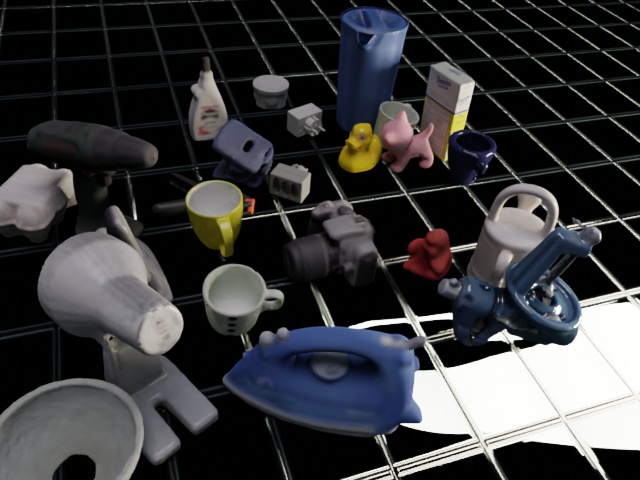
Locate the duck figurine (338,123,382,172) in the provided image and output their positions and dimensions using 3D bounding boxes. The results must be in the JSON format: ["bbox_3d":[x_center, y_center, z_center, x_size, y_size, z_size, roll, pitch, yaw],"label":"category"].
[{"bbox_3d":[0.084,-0.193,1.137,0.077,0.086,0.105,34,49,27],"label":"duck figurine"}]

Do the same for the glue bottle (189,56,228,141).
[{"bbox_3d":[-0.222,-0.279,1.127,0.078,0.173,0.037,-16,47,-22],"label":"glue bottle"}]

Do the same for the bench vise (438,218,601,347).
[{"bbox_3d":[0.277,0.069,0.779,0.208,0.220,0.121,-6,44,-13],"label":"bench vise"}]

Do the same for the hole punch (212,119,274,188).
[{"bbox_3d":[-0.142,-0.165,1.074,0.101,0.091,0.109,13,43,7],"label":"hole punch"}]

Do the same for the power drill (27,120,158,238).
[{"bbox_3d":[-0.336,-0.089,0.881,0.229,0.208,0.076,20,44,14],"label":"power drill"}]

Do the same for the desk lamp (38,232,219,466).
[{"bbox_3d":[-0.218,0.116,0.669,0.202,0.213,0.118,34,49,27],"label":"desk lamp"}]

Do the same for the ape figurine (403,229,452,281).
[{"bbox_3d":[0.180,0.019,0.915,0.076,0.092,0.077,-4,43,-11],"label":"ape figurine"}]

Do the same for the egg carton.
[{"bbox_3d":[-0.466,-0.064,0.940,0.107,0.069,0.150,10,43,4],"label":"egg carton"}]

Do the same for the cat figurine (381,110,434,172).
[{"bbox_3d":[0.170,-0.199,1.131,0.128,0.118,0.067,-13,46,-20],"label":"cat figurine"}]

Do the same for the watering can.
[{"bbox_3d":[0.300,-0.011,0.887,0.101,0.194,0.173,7,42,1],"label":"watering can"}]

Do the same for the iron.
[{"bbox_3d":[0.005,0.153,0.711,0.258,0.141,0.118,6,42,-1],"label":"iron"}]

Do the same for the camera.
[{"bbox_3d":[0.008,0.003,0.904,0.137,0.101,0.143,-13,46,-20],"label":"camera"}]

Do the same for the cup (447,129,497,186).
[{"bbox_3d":[0.288,-0.144,1.104,0.092,0.095,0.117,-3,43,-10],"label":"cup"}]

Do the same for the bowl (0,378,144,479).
[{"bbox_3d":[-0.275,0.241,0.630,0.167,0.075,0.167,4,43,-3],"label":"bowl"}]

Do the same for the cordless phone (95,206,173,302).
[{"bbox_3d":[-0.272,0.008,0.801,0.094,0.185,0.147,-19,48,-25],"label":"cordless phone"}]
